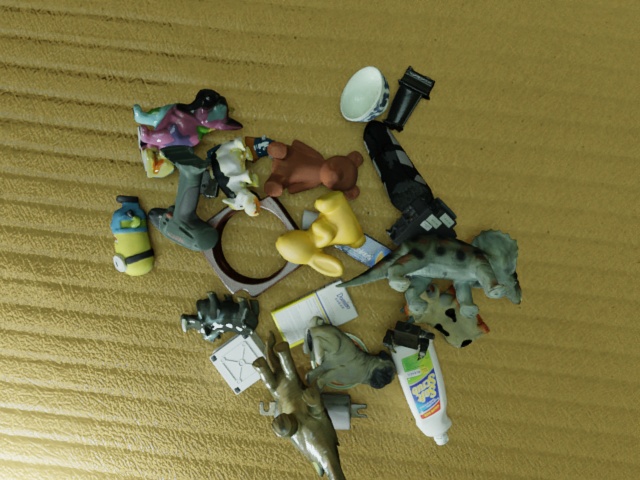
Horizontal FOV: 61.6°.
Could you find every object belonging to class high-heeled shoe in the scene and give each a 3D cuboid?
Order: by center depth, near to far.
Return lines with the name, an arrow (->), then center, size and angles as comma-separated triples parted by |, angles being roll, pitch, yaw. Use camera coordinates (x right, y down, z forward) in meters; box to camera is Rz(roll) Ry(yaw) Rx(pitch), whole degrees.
high-heeled shoe -> 0.175, -0.150, 1.186 | 0.086, 0.145, 0.248 | -29, 121, 17

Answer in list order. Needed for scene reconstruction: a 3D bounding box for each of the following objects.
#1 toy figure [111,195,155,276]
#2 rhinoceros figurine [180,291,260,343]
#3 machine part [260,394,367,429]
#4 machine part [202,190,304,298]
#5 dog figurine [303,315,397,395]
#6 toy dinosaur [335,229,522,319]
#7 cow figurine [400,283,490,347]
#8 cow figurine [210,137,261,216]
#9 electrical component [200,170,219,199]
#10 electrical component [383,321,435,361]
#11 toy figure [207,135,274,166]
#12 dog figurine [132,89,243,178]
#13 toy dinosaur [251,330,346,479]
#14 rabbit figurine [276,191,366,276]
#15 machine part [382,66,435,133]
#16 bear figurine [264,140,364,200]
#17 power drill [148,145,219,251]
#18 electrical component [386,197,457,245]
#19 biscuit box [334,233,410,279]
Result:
toy figure -> -0.420, -0.009, 1.205 | 0.089, 0.082, 0.180 | -1, 91, 3
rhinoceros figurine -> -0.222, 0.173, 1.198 | 0.191, 0.073, 0.112 | -1, 80, 22
machine part -> -0.015, 0.386, 1.212 | 0.243, 0.079, 0.079 | 0, 94, 2
machine part -> -0.145, 0.008, 1.188 | 0.201, 0.087, 0.201 | -35, 90, 4
dog figurine -> 0.069, 0.242, 1.168 | 0.191, 0.121, 0.172 | -6, 105, -16
toy dinosaur -> 0.241, 0.048, 1.086 | 0.405, 0.192, 0.131 | 11, 133, -3
cow figurine -> 0.262, 0.160, 1.163 | 0.127, 0.086, 0.194 | -42, 112, 8
cow figurine -> -0.179, -0.120, 1.114 | 0.098, 0.068, 0.167 | -17, 72, 9
electrical component -> -0.249, -0.125, 1.215 | 0.094, 0.021, 0.063 | 10, 95, 1
electrical component -> 0.185, 0.213, 1.133 | 0.102, 0.078, 0.045 | 15, 55, 13
toy figure -> -0.172, -0.196, 1.189 | 0.154, 0.064, 0.058 | -15, 55, -1
dog figurine -> -0.283, -0.233, 1.168 | 0.219, 0.109, 0.191 | -11, 137, -17
toy dinosaur -> -0.022, 0.363, 1.058 | 0.105, 0.472, 0.198 | -27, 135, -3
rabbit figurine -> -0.002, -0.003, 1.111 | 0.173, 0.122, 0.162 | -27, 103, -7
machine part -> 0.190, -0.302, 1.172 | 0.084, 0.039, 0.139 | 31, 94, -4
bear figurine -> -0.010, -0.144, 1.152 | 0.196, 0.132, 0.120 | 12, 105, 8
power drill -> -0.296, -0.089, 1.122 | 0.232, 0.086, 0.207 | 32, 118, 37
electrical component -> 0.226, -0.024, 1.151 | 0.134, 0.058, 0.114 | -42, 124, 12
biscuit box -> 0.124, 0.034, 1.187 | 0.203, 0.063, 0.059 | 30, 94, 0
